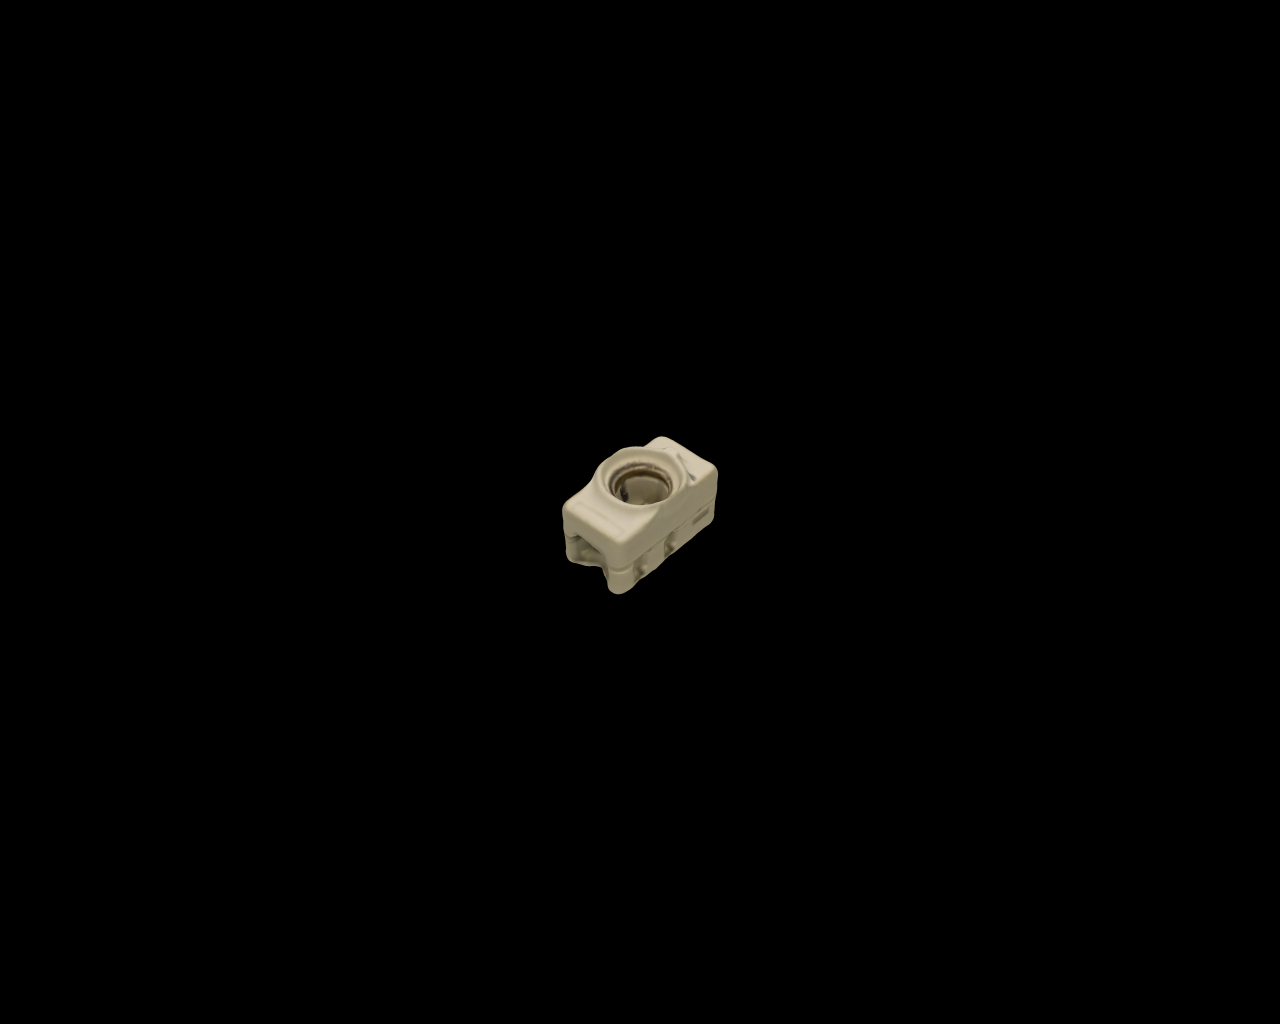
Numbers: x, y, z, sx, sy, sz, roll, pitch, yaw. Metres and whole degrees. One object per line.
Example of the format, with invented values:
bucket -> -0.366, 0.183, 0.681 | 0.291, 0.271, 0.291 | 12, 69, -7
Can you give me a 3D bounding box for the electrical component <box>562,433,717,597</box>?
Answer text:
electrical component -> 0.001, -0.003, 0.650 | 0.050, 0.055, 0.090 | 33, 54, 29
